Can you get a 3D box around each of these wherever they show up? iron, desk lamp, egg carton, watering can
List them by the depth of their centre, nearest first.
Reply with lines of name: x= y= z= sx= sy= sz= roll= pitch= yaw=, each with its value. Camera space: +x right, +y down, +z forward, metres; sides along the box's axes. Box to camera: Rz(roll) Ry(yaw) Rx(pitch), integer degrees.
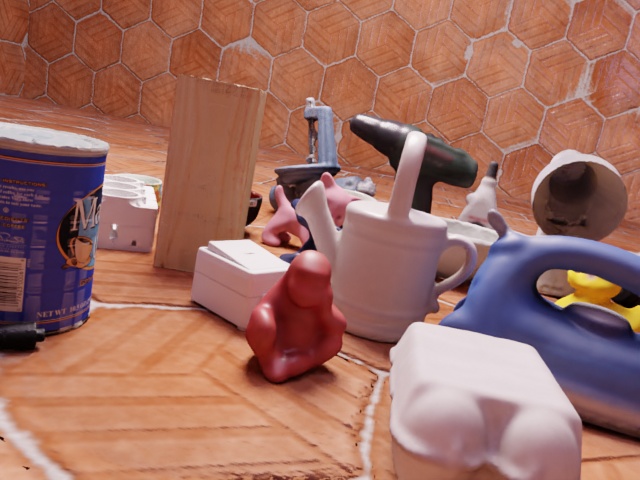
egg carton: x=0.093 y=0.105 z=0.351 sx=0.107 sy=0.069 sz=0.150 roll=12 pitch=12 yaw=3
iron: x=0.237 y=0.069 z=0.475 sx=0.257 sy=0.141 sz=0.119 roll=16 pitch=13 yaw=21
watering can: x=0.063 y=-0.010 z=0.554 sx=0.173 sy=0.194 sz=0.100 roll=8 pitch=12 yaw=-13
desk lamp: x=0.355 y=-0.026 z=0.844 sx=0.117 sy=0.213 sz=0.203 roll=13 pitch=12 yaw=11

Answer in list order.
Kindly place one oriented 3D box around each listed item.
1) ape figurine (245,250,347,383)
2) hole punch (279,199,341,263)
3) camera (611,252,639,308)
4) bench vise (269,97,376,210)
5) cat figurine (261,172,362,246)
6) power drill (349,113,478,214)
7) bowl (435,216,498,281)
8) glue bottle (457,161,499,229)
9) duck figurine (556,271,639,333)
ape figurine: x=-0.015 y=0.053 z=0.439 sx=0.078 sy=0.092 sz=0.076 roll=9 pitch=12 yaw=-9
hole punch: x=0.006 y=0.002 z=0.693 sx=0.101 sy=0.091 sz=0.108 roll=9 pitch=12 yaw=-11
camera: x=0.495 y=0.059 z=0.849 sx=0.137 sy=0.101 sz=0.143 roll=9 pitch=12 yaw=-11
bench vise: x=0.015 y=-0.135 z=1.025 sx=0.207 sy=0.220 sz=0.122 roll=15 pitch=13 yaw=16
cat figurine: x=-0.010 y=-0.042 z=0.819 sx=0.127 sy=0.118 sz=0.067 roll=13 pitch=12 yaw=11
power drill: x=0.145 y=-0.095 z=0.983 sx=0.229 sy=0.208 sz=0.075 roll=11 pitch=12 yaw=2
bowl: x=0.193 y=0.017 z=0.835 sx=0.167 sy=0.075 sz=0.167 roll=11 pitch=12 yaw=-2
glue bottle: x=0.269 y=-0.046 z=0.957 sx=0.078 sy=0.173 sz=0.037 roll=14 pitch=12 yaw=14
duck figurine: x=0.344 y=0.070 z=0.697 sx=0.104 sy=0.086 sz=0.078 roll=15 pitch=13 yaw=17
